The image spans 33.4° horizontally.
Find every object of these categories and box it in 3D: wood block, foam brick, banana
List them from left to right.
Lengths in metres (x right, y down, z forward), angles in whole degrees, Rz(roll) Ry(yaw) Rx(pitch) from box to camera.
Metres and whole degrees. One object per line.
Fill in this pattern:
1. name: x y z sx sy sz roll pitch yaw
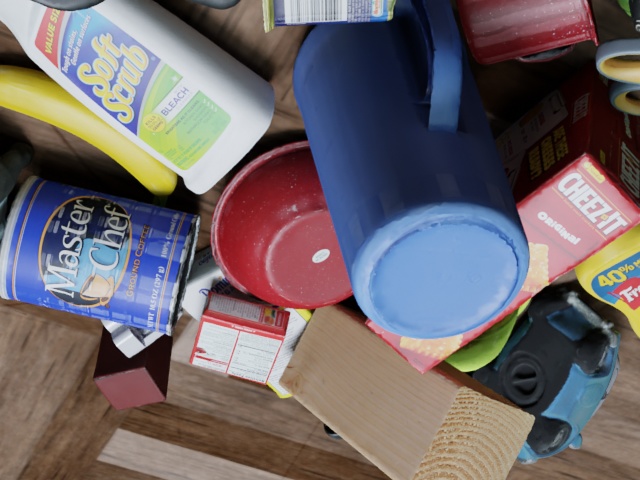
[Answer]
1. banana: -0.179 -0.084 0.829 0.070 0.037 0.197 -35 125 29
2. foam brick: -0.172 0.110 0.992 0.053 0.078 0.051 -12 132 11
3. wood block: 0.065 0.133 0.883 0.090 0.206 0.091 26 92 -34

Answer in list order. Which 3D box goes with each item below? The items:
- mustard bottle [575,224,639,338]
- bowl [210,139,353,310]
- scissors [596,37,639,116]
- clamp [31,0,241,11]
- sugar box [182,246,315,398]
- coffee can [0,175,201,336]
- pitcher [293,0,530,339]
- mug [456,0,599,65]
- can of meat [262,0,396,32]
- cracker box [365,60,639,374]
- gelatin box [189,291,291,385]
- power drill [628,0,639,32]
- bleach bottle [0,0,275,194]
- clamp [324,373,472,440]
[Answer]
1. mustard bottle: 0.275 0.021 0.917 0.096 0.058 0.191 -33 126 32
2. bowl: -0.006 0.001 0.868 0.162 0.055 0.162 -8 123 -12
3. scissors: 0.281 -0.098 0.711 0.202 0.016 0.096 12 162 5
4. clamp: -0.132 -0.185 0.689 0.171 0.039 0.120 -22 113 -3
5. sugar box: -0.047 0.070 0.975 0.093 0.048 0.176 -25 126 22
6. coffee can: -0.177 0.013 0.867 0.140 0.102 0.103 13 133 -3
7. pitcher: 0.060 -0.060 0.709 0.145 0.243 0.149 -30 127 15
8. mug: 0.141 -0.161 0.724 0.082 0.093 0.117 -12 150 18
9. can of meat: 0.004 -0.181 0.690 0.084 0.102 0.057 -2 135 -1
10. cracker box: 0.142 -0.017 0.800 0.072 0.164 0.214 43 123 -12
11. gelatin box: -0.071 0.086 0.931 0.073 0.030 0.089 15 143 -5
12. power drill: 0.289 -0.182 0.666 0.187 0.057 0.184 24 92 -28
13. bleach bottle: -0.157 -0.137 0.761 0.250 0.068 0.103 33 125 -25
14. clamp: 0.125 0.154 1.063 0.209 0.036 0.165 10 131 -13
